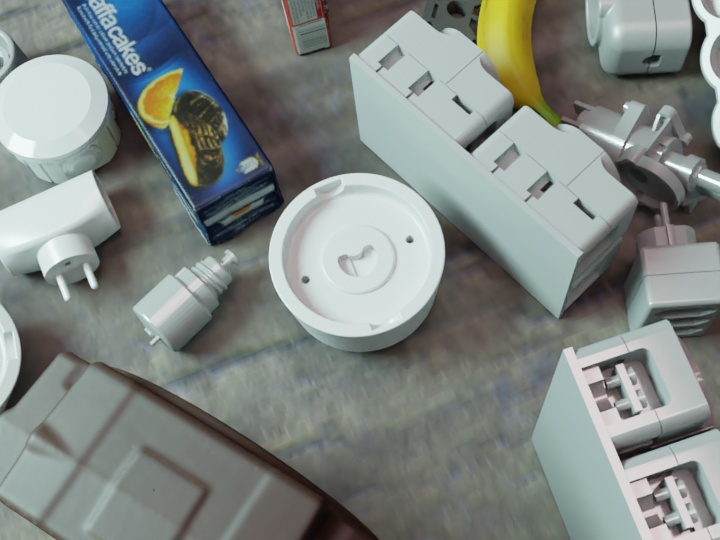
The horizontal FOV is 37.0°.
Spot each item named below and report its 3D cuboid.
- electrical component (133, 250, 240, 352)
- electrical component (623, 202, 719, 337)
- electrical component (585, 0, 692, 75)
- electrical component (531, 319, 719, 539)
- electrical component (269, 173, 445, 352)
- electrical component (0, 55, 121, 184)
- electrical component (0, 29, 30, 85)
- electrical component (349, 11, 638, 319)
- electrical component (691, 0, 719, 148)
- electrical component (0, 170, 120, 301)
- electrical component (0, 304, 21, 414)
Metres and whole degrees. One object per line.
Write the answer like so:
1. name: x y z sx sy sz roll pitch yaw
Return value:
1. electrical component: -0.110 0.018 0.696 0.040 0.040 0.078 42 77 17
2. electrical component: 0.192 -0.004 0.668 0.047 0.065 0.076 -4 68 3
3. electrical component: 0.190 -0.185 0.745 0.059 0.053 0.095 -2 69 3
4. electrical component: 0.144 0.107 0.563 0.060 0.186 0.105 -18 68 -3
5. electrical component: 0.000 0.000 0.683 0.108 0.060 0.108 -1 69 4
6. electrical component: -0.208 -0.103 0.744 0.080 0.051 0.080 -1 68 3
7. electrical component: -0.261 -0.140 0.764 0.055 0.047 0.055 -1 69 4
8. electrical component: 0.082 -0.068 0.680 0.060 0.105 0.186 -42 72 -12
9. electrical component: 0.264 -0.139 0.716 0.052 0.074 0.138 -10 87 37
10. electrical component: -0.197 -0.017 0.714 0.077 0.043 0.079 -25 69 -6
11. electrical component: -0.270 0.064 0.673 0.108 0.060 0.108 8 62 -16
